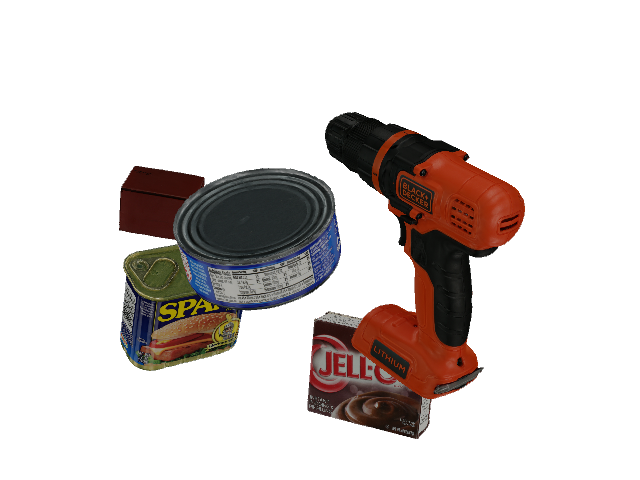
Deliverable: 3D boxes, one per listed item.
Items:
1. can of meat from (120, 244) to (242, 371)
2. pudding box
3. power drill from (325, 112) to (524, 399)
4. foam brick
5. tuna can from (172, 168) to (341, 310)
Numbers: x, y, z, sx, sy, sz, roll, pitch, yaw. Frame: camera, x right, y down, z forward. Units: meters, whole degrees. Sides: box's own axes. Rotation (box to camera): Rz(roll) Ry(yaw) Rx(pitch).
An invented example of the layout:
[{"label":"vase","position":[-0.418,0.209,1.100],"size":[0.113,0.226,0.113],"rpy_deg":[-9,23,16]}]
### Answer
[{"label":"can of meat","position":[-0.111,0.052,0.867],"size":[0.101,0.084,0.057],"rpy_deg":[-11,44,-29]},{"label":"pudding box","position":[0.046,0.120,0.967],"size":[0.114,0.090,0.039],"rpy_deg":[10,17,21]},{"label":"power drill","position":[0.065,0.010,0.798],"size":[0.057,0.188,0.185],"rpy_deg":[-20,37,-32]},{"label":"foam brick","position":[-0.162,-0.038,1.096],"size":[0.078,0.051,0.053],"rpy_deg":[10,31,3]},{"label":"tuna can","position":[-0.032,-0.002,0.563],"size":[0.086,0.034,0.086],"rpy_deg":[-7,35,5]}]
